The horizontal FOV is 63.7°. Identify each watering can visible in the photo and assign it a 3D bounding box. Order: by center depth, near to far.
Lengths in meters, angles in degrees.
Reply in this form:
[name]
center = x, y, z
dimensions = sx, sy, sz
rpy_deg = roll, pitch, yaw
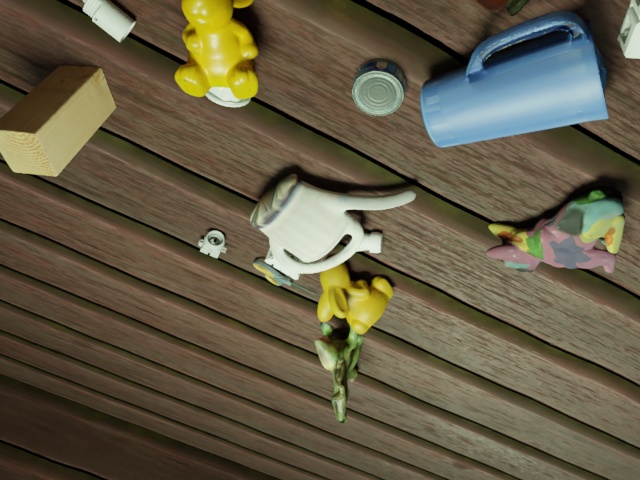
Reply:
[watering can]
center = 0.003, -0.051, 1.022
dimensions = 0.222, 0.106, 0.342
rpy_deg = 36, 129, -19

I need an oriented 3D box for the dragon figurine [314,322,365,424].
[dragon figurine]
center = 0.054, 0.358, 1.352
dimensions = 0.122, 0.249, 0.401
rpy_deg = -5, 133, 15
